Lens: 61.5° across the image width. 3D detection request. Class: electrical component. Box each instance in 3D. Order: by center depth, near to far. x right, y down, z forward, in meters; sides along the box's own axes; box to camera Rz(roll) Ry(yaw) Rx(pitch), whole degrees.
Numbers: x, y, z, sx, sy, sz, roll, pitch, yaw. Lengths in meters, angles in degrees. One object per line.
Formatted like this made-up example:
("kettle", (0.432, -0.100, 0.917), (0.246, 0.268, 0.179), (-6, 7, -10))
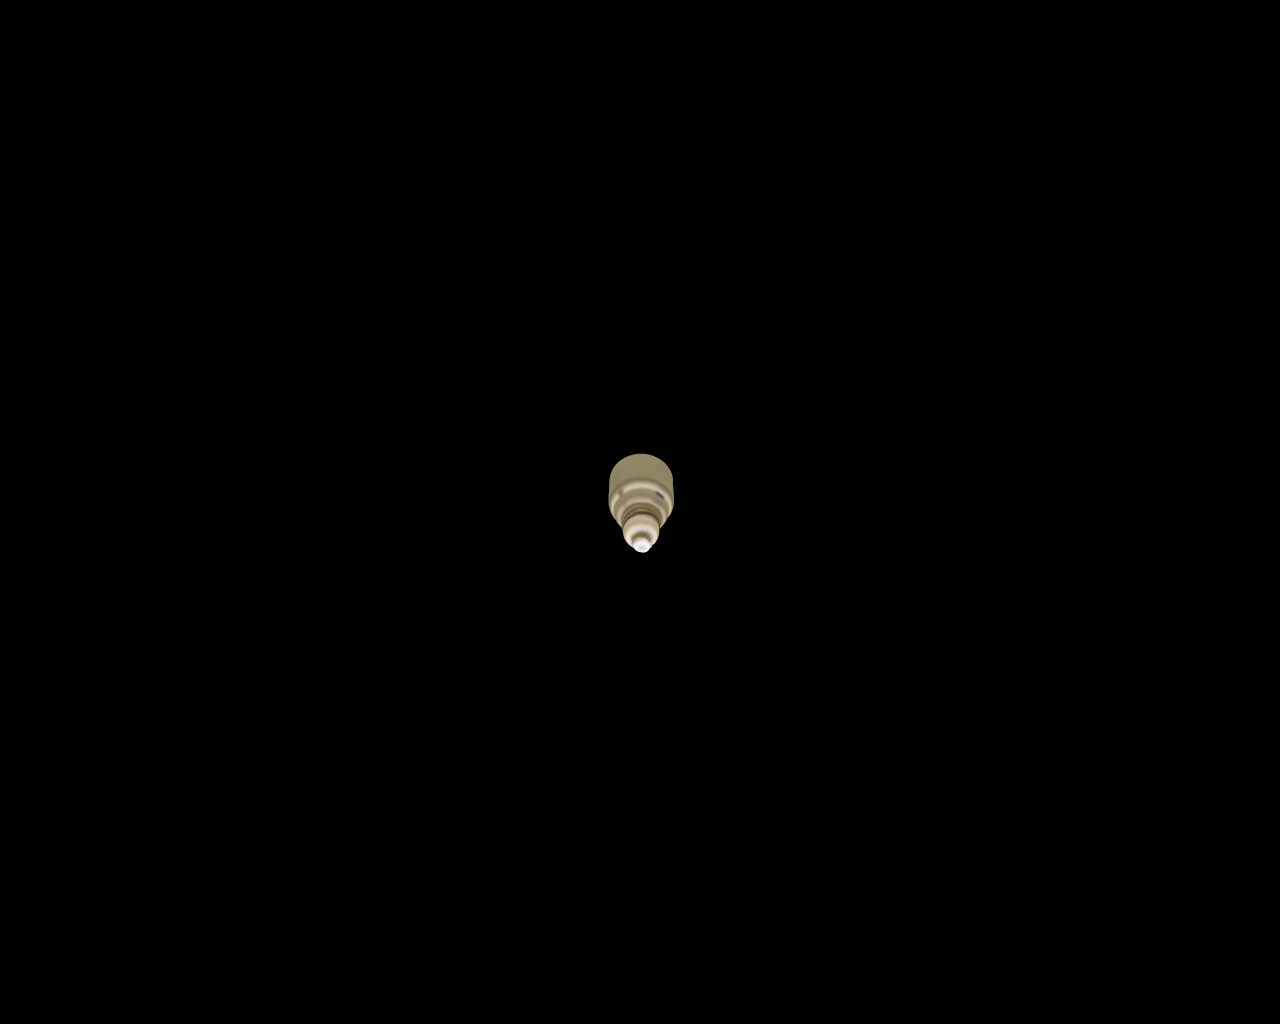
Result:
("electrical component", (0.001, -0.003, 0.650), (0.040, 0.040, 0.078), (0, 37, 0))
